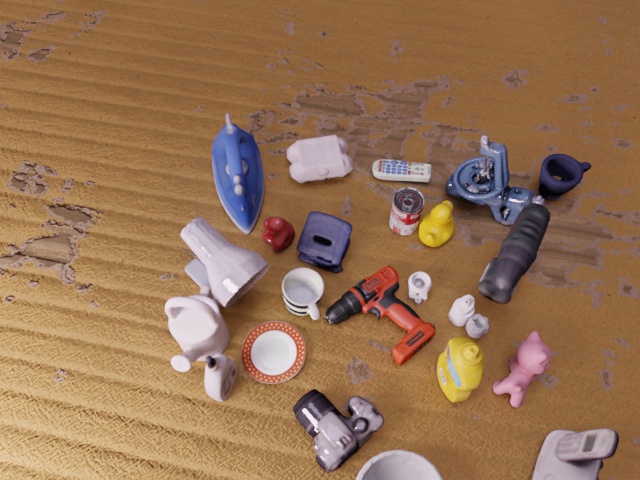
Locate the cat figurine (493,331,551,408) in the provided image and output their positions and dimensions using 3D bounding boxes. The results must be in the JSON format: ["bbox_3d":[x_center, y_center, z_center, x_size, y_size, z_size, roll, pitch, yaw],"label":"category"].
[{"bbox_3d":[0.395,0.244,1.094,0.067,0.118,0.128,31,66,16],"label":"cat figurine"}]

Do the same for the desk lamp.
[{"bbox_3d":[-0.197,0.054,1.146,0.203,0.214,0.118,40,69,20],"label":"desk lamp"}]

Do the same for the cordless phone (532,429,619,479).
[{"bbox_3d":[0.439,0.391,0.976,0.094,0.185,0.148,22,64,12],"label":"cordless phone"}]

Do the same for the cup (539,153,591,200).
[{"bbox_3d":[0.552,-0.140,1.312,0.118,0.095,0.091,-14,62,-7],"label":"cup"}]

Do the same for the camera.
[{"bbox_3d":[0.026,0.332,1.058,0.143,0.101,0.136,-38,68,-18],"label":"camera"}]

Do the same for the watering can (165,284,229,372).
[{"bbox_3d":[-0.237,0.164,1.098,0.101,0.194,0.172,-11,62,-5],"label":"watering can"}]

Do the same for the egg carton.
[{"bbox_3d":[-0.001,-0.190,1.358,0.150,0.069,0.107,-10,62,-5],"label":"egg carton"}]

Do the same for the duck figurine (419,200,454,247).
[{"bbox_3d":[0.263,-0.042,1.267,0.077,0.086,0.105,28,66,15],"label":"duck figurine"}]

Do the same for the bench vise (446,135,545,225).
[{"bbox_3d":[0.391,-0.140,1.243,0.207,0.220,0.121,9,62,6],"label":"bench vise"}]

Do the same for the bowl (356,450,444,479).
[{"bbox_3d":[0.138,0.460,1.004,0.167,0.075,0.167,0,62,0],"label":"bowl"}]

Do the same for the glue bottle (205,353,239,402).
[{"bbox_3d":[-0.190,0.245,1.066,0.037,0.173,0.078,19,63,11],"label":"glue bottle"}]

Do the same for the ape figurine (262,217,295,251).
[{"bbox_3d":[-0.094,-0.022,1.255,0.076,0.092,0.078,-4,62,-2],"label":"ape figurine"}]

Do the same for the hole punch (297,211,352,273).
[{"bbox_3d":[0.011,0.004,1.241,0.108,0.091,0.101,19,64,11],"label":"hole punch"}]

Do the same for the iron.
[{"bbox_3d":[-0.187,-0.155,1.300,0.118,0.141,0.258,-11,62,-5],"label":"iron"}]

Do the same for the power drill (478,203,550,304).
[{"bbox_3d":[0.385,0.044,1.150,0.075,0.208,0.230,26,65,14],"label":"power drill"}]
